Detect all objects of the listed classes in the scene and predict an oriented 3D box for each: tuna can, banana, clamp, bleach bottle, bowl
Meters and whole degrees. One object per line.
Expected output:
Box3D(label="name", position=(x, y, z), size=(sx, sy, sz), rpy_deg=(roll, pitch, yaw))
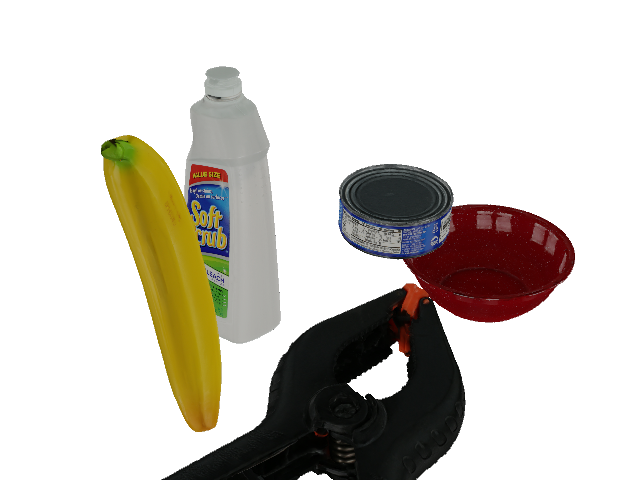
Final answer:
Box3D(label="tuna can", position=(0.056, -0.022, 0.806), size=(0.086, 0.034, 0.086), rpy_deg=(1, 34, -1))
Box3D(label="banana", position=(-0.090, 0.017, 0.602), size=(0.037, 0.198, 0.069), rpy_deg=(-6, 33, 14))
Box3D(label="clamp", position=(0.015, 0.084, 0.410), size=(0.120, 0.039, 0.171), rpy_deg=(28, 50, 20))
Box3D(label="bleach bottle", position=(-0.085, -0.035, 0.951), size=(0.067, 0.251, 0.103), rpy_deg=(-25, 39, -34))
Box3D(label="bowl", position=(0.156, 0.029, 1.010), size=(0.162, 0.055, 0.162), rpy_deg=(-1, 33, 1))
